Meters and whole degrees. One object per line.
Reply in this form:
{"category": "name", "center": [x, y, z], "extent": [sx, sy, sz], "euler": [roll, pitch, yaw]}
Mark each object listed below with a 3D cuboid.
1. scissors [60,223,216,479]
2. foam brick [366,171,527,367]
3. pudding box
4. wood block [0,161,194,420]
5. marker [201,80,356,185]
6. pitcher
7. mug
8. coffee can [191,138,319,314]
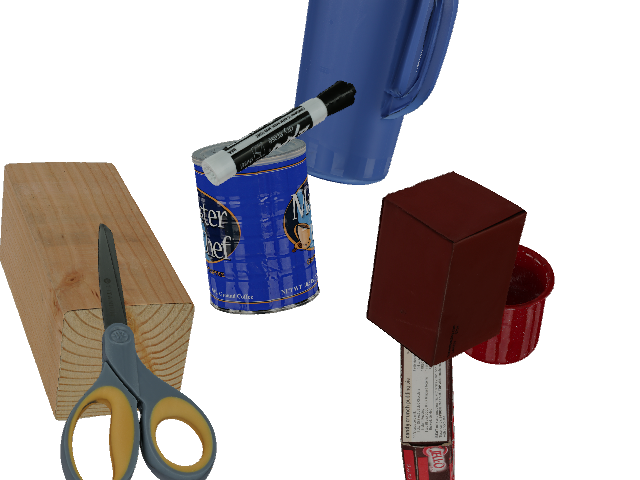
{"category": "scissors", "center": [-0.104, 0.071, 0.645], "extent": [0.096, 0.201, 0.016], "euler": [14, -45, -10]}
{"category": "foam brick", "center": [0.062, 0.014, 0.538], "extent": [0.052, 0.078, 0.051], "euler": [-20, 42, -34]}
{"category": "pudding box", "center": [0.077, 0.122, 0.763], "extent": [0.039, 0.113, 0.090], "euler": [-3, -43, 5]}
{"category": "wood block", "center": [-0.172, 0.028, 0.789], "extent": [0.090, 0.091, 0.206], "euler": [-3, 32, -27]}
{"category": "marker", "center": [-0.025, -0.073, 0.707], "extent": [0.121, 0.020, 0.020], "euler": [-34, 14, -23]}
{"category": "pitcher", "center": [0.047, -0.181, 1.082], "extent": [0.145, 0.243, 0.149], "euler": [11, 19, -1]}
{"category": "mug", "center": [0.163, 0.053, 1.003], "extent": [0.093, 0.081, 0.117], "euler": [-11, 41, -11]}
{"category": "coffee can", "center": [-0.058, -0.016, 0.970], "extent": [0.103, 0.140, 0.103], "euler": [-5, 15, 1]}
